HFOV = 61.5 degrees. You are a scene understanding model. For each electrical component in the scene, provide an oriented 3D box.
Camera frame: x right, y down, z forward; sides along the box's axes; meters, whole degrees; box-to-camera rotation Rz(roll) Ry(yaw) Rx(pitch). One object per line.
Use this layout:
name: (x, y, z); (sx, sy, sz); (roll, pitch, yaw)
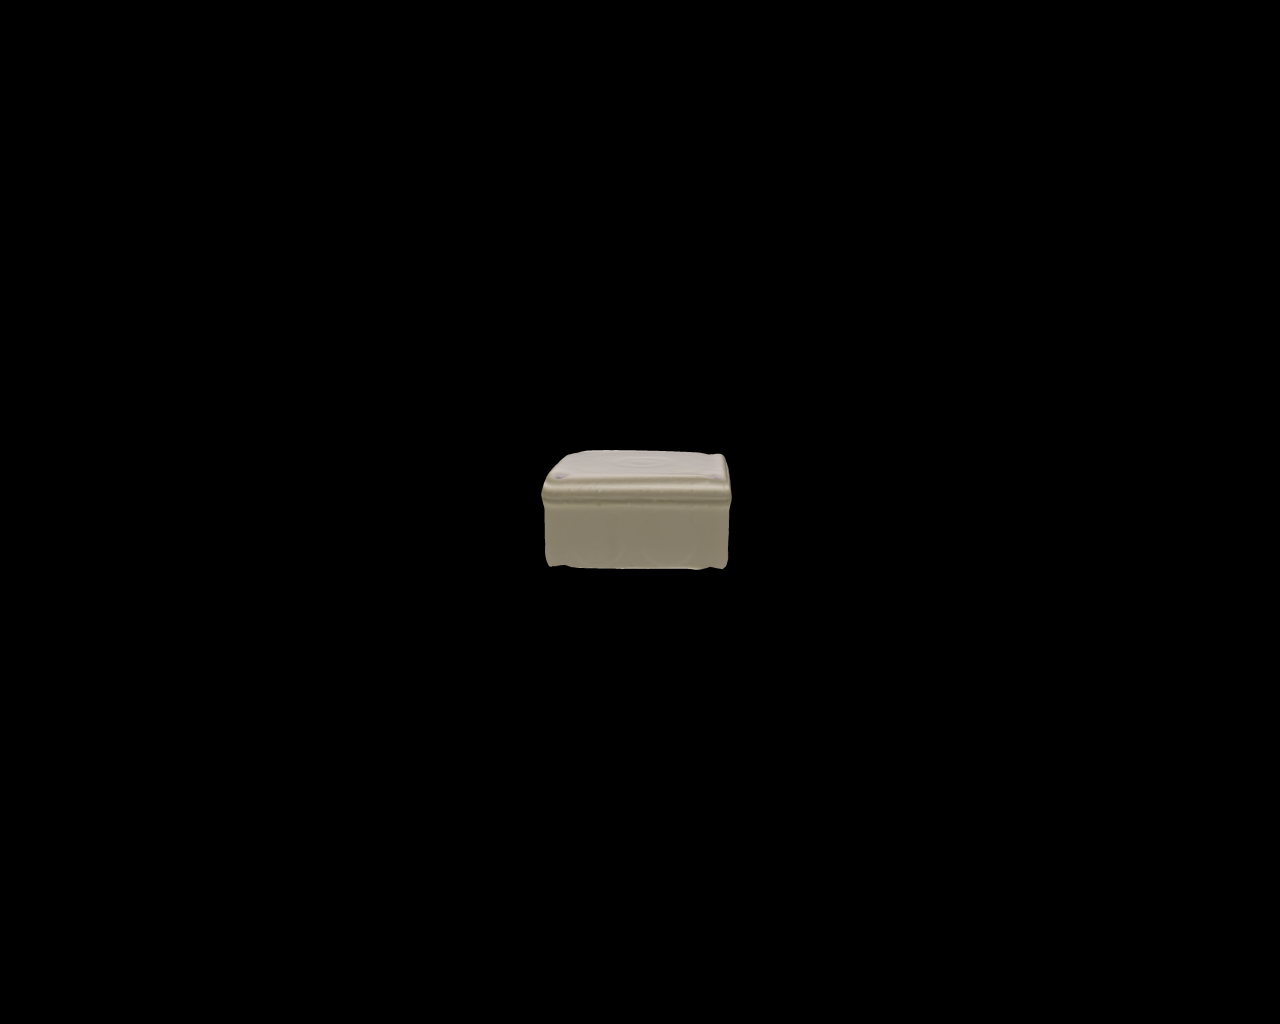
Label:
electrical component: (0.001, -0.003, 0.650); (0.109, 0.056, 0.109); (1, 11, 4)
